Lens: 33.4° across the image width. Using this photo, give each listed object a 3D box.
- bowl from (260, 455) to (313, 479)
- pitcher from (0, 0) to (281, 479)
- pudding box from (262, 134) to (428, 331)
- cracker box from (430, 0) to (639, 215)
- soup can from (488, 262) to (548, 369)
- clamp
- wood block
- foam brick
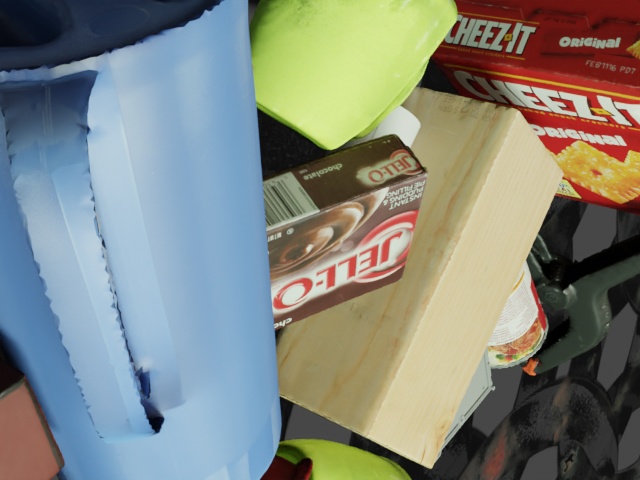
[{"bbox_3d":[-0.074,0.158,0.537,0.162,0.055,0.162,-51,179,-2],"label":"bowl"},{"bbox_3d":[-0.081,0.008,0.430,0.149,0.145,0.243,-41,138,-39],"label":"pitcher"},{"bbox_3d":[-0.004,0.001,0.559,0.113,0.039,0.090,-19,144,-21],"label":"pudding box"},{"bbox_3d":[0.191,-0.087,0.719,0.213,0.164,0.072,36,74,-53],"label":"cracker box"},{"bbox_3d":[0.116,0.034,0.753,0.068,0.069,0.102,-51,136,-25],"label":"soup can"},{"bbox_3d":[0.169,0.024,0.799,0.210,0.164,0.036,103,15,-49],"label":"clamp"},{"bbox_3d":[0.058,0.021,0.657,0.090,0.090,0.206,37,76,-53],"label":"wood block"},{"bbox_3d":[-0.149,0.072,0.419,0.051,0.078,0.053,-39,133,-33],"label":"foam brick"}]
